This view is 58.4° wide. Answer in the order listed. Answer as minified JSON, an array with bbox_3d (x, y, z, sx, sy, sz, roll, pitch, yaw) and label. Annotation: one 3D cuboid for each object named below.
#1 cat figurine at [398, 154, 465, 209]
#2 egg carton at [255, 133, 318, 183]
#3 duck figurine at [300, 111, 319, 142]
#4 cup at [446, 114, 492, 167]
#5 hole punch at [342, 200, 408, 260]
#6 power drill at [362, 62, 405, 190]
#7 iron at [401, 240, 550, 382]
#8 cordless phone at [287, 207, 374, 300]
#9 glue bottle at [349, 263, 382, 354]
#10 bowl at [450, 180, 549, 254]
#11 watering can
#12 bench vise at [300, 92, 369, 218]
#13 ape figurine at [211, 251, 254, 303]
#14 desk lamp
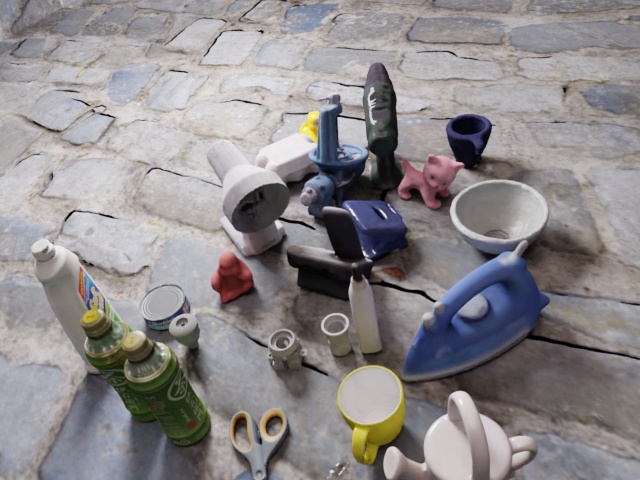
[{"bbox_3d":[0.214,-0.128,1.118,0.127,0.118,0.067,21,53,31],"label":"cat figurine"},{"bbox_3d":[-0.066,-0.176,1.272,0.150,0.069,0.107,-28,45,-15],"label":"egg carton"},{"bbox_3d":[-0.008,-0.261,1.334,0.104,0.086,0.078,30,57,36],"label":"duck figurine"},{"bbox_3d":[0.310,-0.191,1.177,0.091,0.095,0.117,-14,43,-1],"label":"cup"},{"bbox_3d":[0.103,-0.033,1.064,0.101,0.091,0.108,-23,44,-11],"label":"hole punch"},{"bbox_3d":[0.127,-0.220,1.169,0.075,0.209,0.229,-6,43,7],"label":"power drill"},{"bbox_3d":[0.220,0.104,0.854,0.259,0.142,0.118,-30,45,-17],"label":"iron"},{"bbox_3d":[0.009,0.004,0.979,0.147,0.185,0.094,9,47,23],"label":"cordless phone"},{"bbox_3d":[0.065,0.096,0.877,0.037,0.173,0.078,-11,43,2],"label":"glue bottle"},{"bbox_3d":[0.317,-0.029,1.020,0.167,0.075,0.167,-7,43,7],"label":"bowl"},{"bbox_3d":[0.165,0.256,0.669,0.173,0.194,0.100,-27,44,-14],"label":"watering can"},{"bbox_3d":[0.028,-0.160,1.121,0.121,0.220,0.207,0,44,14],"label":"bench vise"},{"bbox_3d":[-0.160,0.058,1.031,0.077,0.092,0.076,4,46,18],"label":"ape figurine"},{"bbox_3d":[-0.139,-0.072,1.074,0.118,0.214,0.202,-29,45,-17],"label":"desk lamp"}]
